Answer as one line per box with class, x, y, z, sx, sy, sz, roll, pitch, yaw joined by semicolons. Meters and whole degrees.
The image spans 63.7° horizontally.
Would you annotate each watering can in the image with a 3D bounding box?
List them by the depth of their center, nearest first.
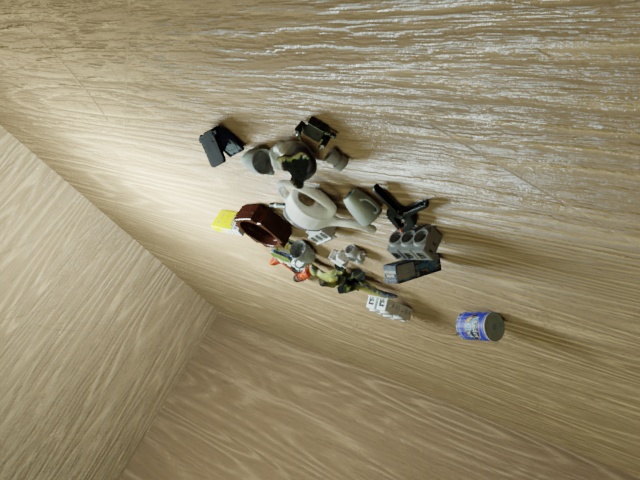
watering can;0.005;-0.085;1.687;0.347;0.105;0.221;30;159;-2

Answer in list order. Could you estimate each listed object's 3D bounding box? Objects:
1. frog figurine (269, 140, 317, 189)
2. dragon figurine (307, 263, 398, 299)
frog figurine;-0.080;-0.238;1.504;0.136;0.121;0.162;31;-165;-28
dragon figurine;0.126;0.179;2.176;0.411;0.123;0.241;22;175;8
